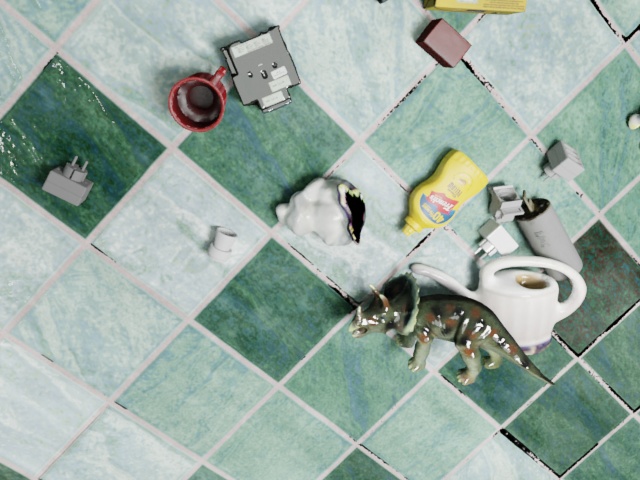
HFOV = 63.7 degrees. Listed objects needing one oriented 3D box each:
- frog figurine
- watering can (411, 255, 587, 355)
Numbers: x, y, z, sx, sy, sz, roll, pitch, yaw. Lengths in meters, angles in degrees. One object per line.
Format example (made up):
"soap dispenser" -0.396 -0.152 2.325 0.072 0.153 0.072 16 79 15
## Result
"frog figurine" 0.003 -0.050 0.991 0.159 0.125 0.135 -7 124 32
"watering can" 0.369 0.131 1.086 0.347 0.106 0.220 0 115 11
